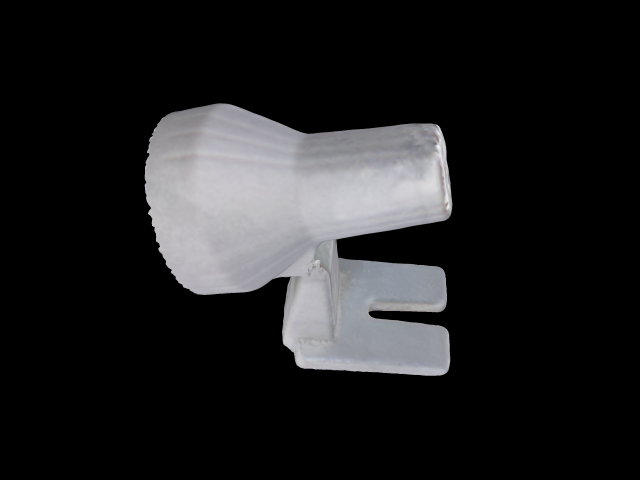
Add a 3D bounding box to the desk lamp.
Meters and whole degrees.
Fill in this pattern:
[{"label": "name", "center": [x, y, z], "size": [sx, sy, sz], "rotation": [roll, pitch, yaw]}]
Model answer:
[{"label": "desk lamp", "center": [0.004, 0.001, 0.400], "size": [0.203, 0.214, 0.118], "rotation": [3, 55, 2]}]
